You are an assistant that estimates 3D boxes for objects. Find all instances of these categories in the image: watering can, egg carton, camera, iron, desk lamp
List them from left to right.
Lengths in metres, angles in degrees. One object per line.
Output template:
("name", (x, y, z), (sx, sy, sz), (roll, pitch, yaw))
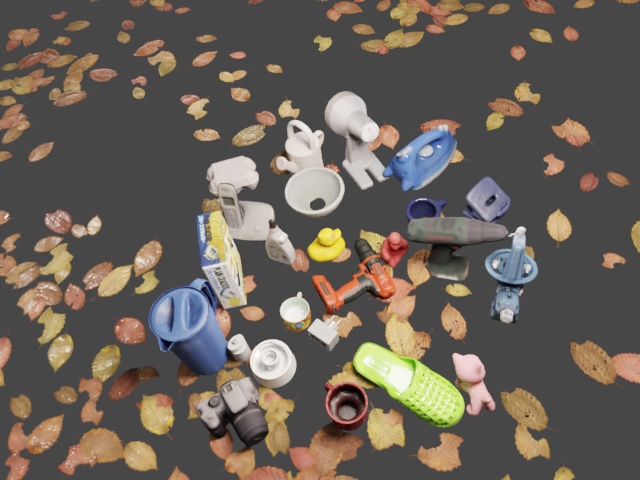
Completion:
("egg carton", (-0.258, -0.186, 1.688), (0.150, 0.069, 0.107), (-17, 56, -4))
("camera", (-0.186, 0.393, 1.275), (0.143, 0.101, 0.136), (-30, 58, -13))
("watering can", (-0.052, -0.257, 1.636), (0.100, 0.194, 0.173), (13, 59, 15))
("desk lamp", (0.110, -0.289, 1.626), (0.118, 0.214, 0.202), (-28, 58, -11))
("iron", (0.301, -0.257, 1.625), (0.259, 0.142, 0.118), (-38, 60, -17))

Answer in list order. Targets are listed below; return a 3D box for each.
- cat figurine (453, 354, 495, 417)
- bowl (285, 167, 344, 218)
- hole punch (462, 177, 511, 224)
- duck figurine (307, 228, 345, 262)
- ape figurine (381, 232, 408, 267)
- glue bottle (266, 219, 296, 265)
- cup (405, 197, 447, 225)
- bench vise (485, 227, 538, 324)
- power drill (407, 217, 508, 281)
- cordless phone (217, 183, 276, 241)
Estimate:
("cat figurine", (0.339, 0.309, 1.258), (0.067, 0.118, 0.127), (-19, 56, -6))
("bowl", (-0.012, -0.121, 1.612), (0.167, 0.075, 0.167), (-3, 56, 5))
("hole punch", (0.450, -0.101, 1.533), (0.100, 0.091, 0.109), (38, 68, 27))
("duck figurine", (0.014, 0.005, 1.518), (0.104, 0.086, 0.077), (-24, 57, -9))
("ape figurine", (0.192, 0.015, 1.487), (0.078, 0.092, 0.076), (-14, 56, -2))
("glue bottle", (-0.110, 0.000, 1.484), (0.078, 0.173, 0.037), (18, 60, 18))
("cup", (0.283, -0.058, 1.523), (0.118, 0.095, 0.091), (-28, 58, -12))
("bench vise", (0.457, 0.084, 1.332), (0.121, 0.220, 0.207), (-7, 56, 3))
("power drill", (0.327, 0.014, 1.400), (0.229, 0.209, 0.075), (8, 58, 12))
("cordless phone", (-0.200, -0.081, 1.541), (0.147, 0.185, 0.094), (2, 57, 8))
